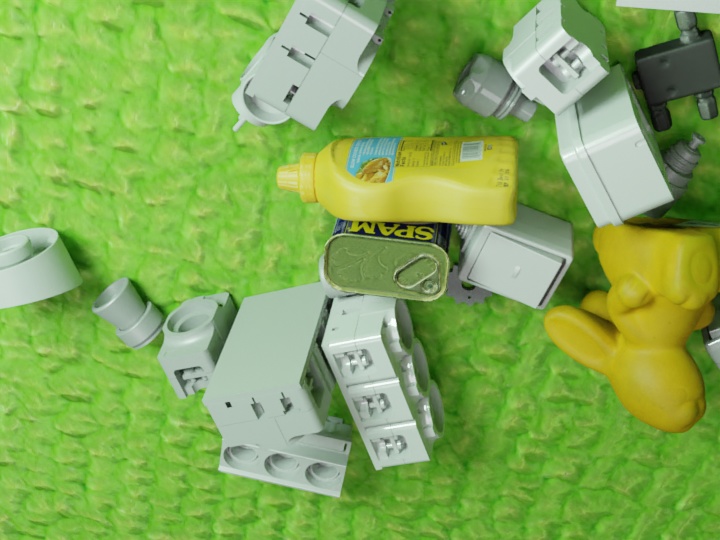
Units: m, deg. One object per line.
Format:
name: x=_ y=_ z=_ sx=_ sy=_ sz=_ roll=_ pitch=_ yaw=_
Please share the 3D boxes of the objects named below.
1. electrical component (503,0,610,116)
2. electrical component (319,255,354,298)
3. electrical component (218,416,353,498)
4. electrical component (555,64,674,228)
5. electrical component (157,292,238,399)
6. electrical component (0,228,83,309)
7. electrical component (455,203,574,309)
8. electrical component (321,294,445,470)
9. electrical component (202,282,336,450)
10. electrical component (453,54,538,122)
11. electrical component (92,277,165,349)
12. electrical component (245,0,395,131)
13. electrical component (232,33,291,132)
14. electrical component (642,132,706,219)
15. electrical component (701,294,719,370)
electrical component: x=0.142 y=-0.158 z=0.780 sx=0.050 sy=0.089 sz=0.056 roll=39 pitch=122 yaw=-17
electrical component: x=0.000 y=0.000 z=0.944 sx=0.078 sy=0.040 sz=0.040 roll=-11 pitch=122 yaw=16
electrical component: x=-0.072 y=0.174 z=1.064 sx=0.121 sy=0.063 sz=0.078 roll=12 pitch=125 yaw=1
electrical component: x=0.187 y=-0.093 z=0.804 sx=0.057 sy=0.113 sz=0.078 roll=-23 pitch=118 yaw=20
electrical component: x=-0.145 y=0.065 z=0.984 sx=0.050 sy=0.089 sz=0.055 roll=-11 pitch=122 yaw=17
electrical component: x=-0.306 y=0.004 z=0.968 sx=0.099 sy=0.099 sz=0.064 roll=-7 pitch=116 yaw=15
electrical component: x=0.124 y=-0.016 z=0.900 sx=0.096 sy=0.061 sz=0.061 roll=20 pitch=125 yaw=-5
electrical component: x=0.026 y=0.093 z=0.975 sx=0.062 sy=0.089 sz=0.150 roll=-11 pitch=122 yaw=17
electrical component: x=-0.068 y=0.083 z=0.946 sx=0.089 sy=0.150 sz=0.061 roll=-12 pitch=120 yaw=17
electrical component: x=0.107 y=-0.136 z=0.830 sx=0.062 sy=0.043 sz=0.043 roll=28 pitch=124 yaw=-11
electrical component: x=-0.216 y=0.041 z=1.008 sx=0.045 sy=0.045 sz=0.055 roll=-28 pitch=116 yaw=26
electrical component: x=-0.018 y=-0.174 z=0.759 sx=0.062 sy=0.150 sz=0.089 roll=29 pitch=124 yaw=-9
electrical component: x=-0.074 y=-0.139 z=0.838 sx=0.044 sy=0.077 sz=0.079 roll=37 pitch=123 yaw=-16
electrical component: x=0.243 y=-0.076 z=0.850 sx=0.040 sy=0.040 sz=0.078 roll=29 pitch=124 yaw=-10
electrical component: x=0.339 y=0.043 z=0.903 sx=0.096 sy=0.061 sz=0.061 roll=-28 pitch=116 yaw=25
